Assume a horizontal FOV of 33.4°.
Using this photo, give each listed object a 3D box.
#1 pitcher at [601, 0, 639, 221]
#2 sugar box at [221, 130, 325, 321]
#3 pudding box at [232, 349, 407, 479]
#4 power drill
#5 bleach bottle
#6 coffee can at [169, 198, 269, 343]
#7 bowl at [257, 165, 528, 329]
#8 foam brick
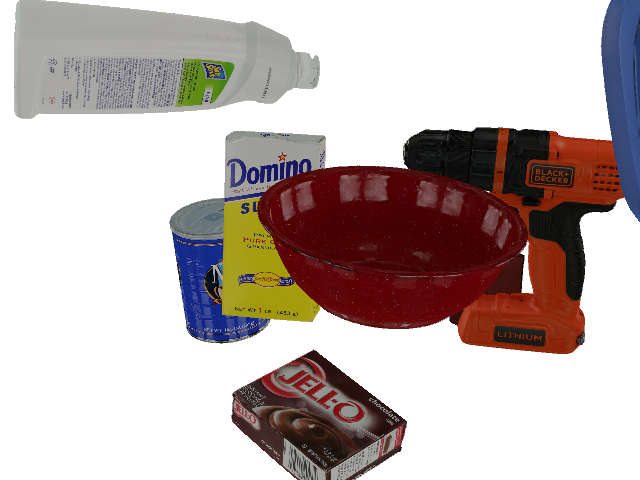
[{"bbox_3d":[0.235,-0.056,0.593,0.149,0.243,0.145,-6,22,13],"label":"pitcher"},{"bbox_3d":[-0.045,-0.014,1.023,0.093,0.176,0.048,3,15,8],"label":"sugar box"},{"bbox_3d":[-0.002,0.144,0.850,0.089,0.039,0.114,-25,47,-36],"label":"pudding box"},{"bbox_3d":[0.156,-0.002,0.878,0.184,0.188,0.057,6,28,11],"label":"power drill"},{"bbox_3d":[-0.127,-0.145,0.898,0.250,0.068,0.103,2,-32,-14],"label":"bleach bottle"},{"bbox_3d":[-0.116,0.034,1.249,0.103,0.140,0.103,-4,25,2],"label":"coffee can"},{"bbox_3d":[0.041,0.008,0.646,0.162,0.055,0.162,4,24,-2],"label":"bowl"},{"bbox_3d":[0.165,0.049,1.061,0.051,0.078,0.053,-12,20,-36],"label":"foam brick"}]
